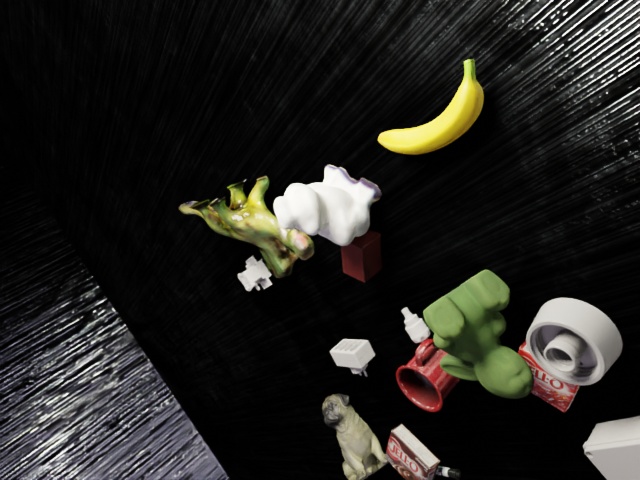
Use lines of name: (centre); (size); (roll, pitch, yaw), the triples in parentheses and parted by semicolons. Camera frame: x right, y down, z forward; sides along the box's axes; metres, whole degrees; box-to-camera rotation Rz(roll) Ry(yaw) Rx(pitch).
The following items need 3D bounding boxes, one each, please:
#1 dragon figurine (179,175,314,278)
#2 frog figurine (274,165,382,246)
dragon figurine: (-0.153, -0.006, 1.114); (0.409, 0.124, 0.240); (-5, 121, 54)
frog figurine: (0.003, -0.042, 0.832); (0.139, 0.162, 0.120); (44, 145, 16)
